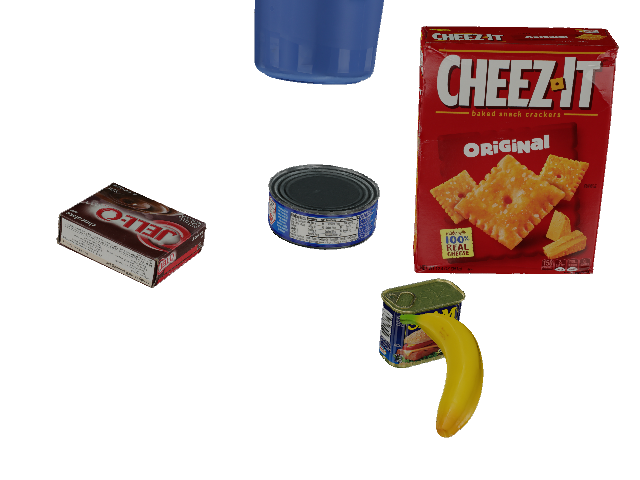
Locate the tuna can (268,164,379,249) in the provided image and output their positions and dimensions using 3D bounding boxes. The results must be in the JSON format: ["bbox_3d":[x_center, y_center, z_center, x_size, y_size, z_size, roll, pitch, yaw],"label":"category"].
[{"bbox_3d":[0.002,-0.026,0.826,0.086,0.034,0.086,3,28,-2],"label":"tuna can"}]

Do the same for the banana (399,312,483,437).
[{"bbox_3d":[0.135,0.130,1.107,0.069,0.037,0.198,-26,30,7],"label":"banana"}]

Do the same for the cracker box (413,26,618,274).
[{"bbox_3d":[0.167,-0.076,0.945,0.164,0.214,0.072,1,24,3],"label":"cracker box"}]

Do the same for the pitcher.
[{"bbox_3d":[0.009,-0.260,0.915,0.145,0.243,0.149,6,17,7],"label":"pitcher"}]

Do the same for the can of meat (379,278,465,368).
[{"bbox_3d":[0.122,0.102,1.310,0.101,0.084,0.057,-10,30,-26],"label":"can of meat"}]

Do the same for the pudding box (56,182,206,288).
[{"bbox_3d":[-0.180,-0.007,1.022,0.114,0.039,0.089,22,29,16],"label":"pudding box"}]
